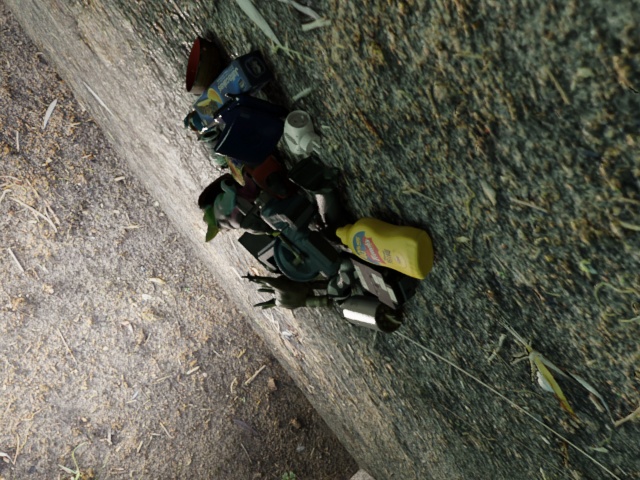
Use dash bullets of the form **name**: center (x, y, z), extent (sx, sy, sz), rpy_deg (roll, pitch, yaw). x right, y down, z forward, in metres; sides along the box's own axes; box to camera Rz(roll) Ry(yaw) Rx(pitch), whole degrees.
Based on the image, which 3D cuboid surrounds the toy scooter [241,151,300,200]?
- **toy scooter**: center (-0.100, -0.142, 1.212), extent (0.184, 0.075, 0.135), rpy_deg (51, -169, 35)

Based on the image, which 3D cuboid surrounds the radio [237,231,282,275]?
- **radio**: center (-0.119, 0.029, 1.448), extent (0.131, 0.073, 0.229), rpy_deg (44, -173, 14)

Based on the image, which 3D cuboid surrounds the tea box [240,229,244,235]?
- **tea box**: center (-0.175, -0.039, 1.535), extent (0.068, 0.098, 0.169), rpy_deg (50, 164, 19)

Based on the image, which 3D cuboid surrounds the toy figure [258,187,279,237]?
- **toy figure**: center (-0.114, -0.082, 1.333), extent (0.082, 0.089, 0.180), rpy_deg (32, 157, 54)

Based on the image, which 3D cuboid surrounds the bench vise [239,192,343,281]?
- **bench vise**: center (-0.074, 0.008, 1.119), extent (0.223, 0.129, 0.240), rpy_deg (34, 148, -15)

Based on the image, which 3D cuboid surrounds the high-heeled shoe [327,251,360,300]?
- **high-heeled shoe**: center (0.081, 0.089, 1.292), extent (0.145, 0.086, 0.248), rpy_deg (3, 157, 25)

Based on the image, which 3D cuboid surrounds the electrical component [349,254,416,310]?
- **electrical component**: center (0.137, 0.079, 1.117), extent (0.134, 0.058, 0.114), rpy_deg (28, 153, 47)

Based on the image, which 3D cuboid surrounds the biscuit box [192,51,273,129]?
- **biscuit box**: center (-0.172, -0.286, 1.037), extent (0.203, 0.063, 0.059), rpy_deg (-22, 100, 53)

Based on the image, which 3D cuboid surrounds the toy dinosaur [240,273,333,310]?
- **toy dinosaur**: center (-0.074, 0.132, 1.381), extent (0.471, 0.199, 0.105), rpy_deg (64, -161, -71)

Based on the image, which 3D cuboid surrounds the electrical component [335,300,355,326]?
- **electrical component**: center (0.083, 0.195, 1.472), extent (0.078, 0.045, 0.102), rpy_deg (27, 150, 52)

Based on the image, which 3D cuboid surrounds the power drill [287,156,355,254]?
- **power drill**: center (0.002, -0.068, 1.116), extent (0.232, 0.086, 0.207), rpy_deg (32, 150, 40)

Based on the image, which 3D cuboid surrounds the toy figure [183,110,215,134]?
- **toy figure**: center (-0.316, -0.309, 1.408), extent (0.057, 0.064, 0.155), rpy_deg (44, 166, -29)

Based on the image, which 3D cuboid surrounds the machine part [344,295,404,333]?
- **machine part**: center (0.125, 0.174, 1.292), extent (0.079, 0.079, 0.243), rpy_deg (55, 161, -14)

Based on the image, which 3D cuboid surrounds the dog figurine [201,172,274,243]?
- **dog figurine**: center (-0.198, -0.051, 1.283), extent (0.191, 0.108, 0.219), rpy_deg (46, 136, 7)

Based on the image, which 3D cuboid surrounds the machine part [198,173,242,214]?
- **machine part**: center (-0.238, -0.110, 1.446), extent (0.180, 0.179, 0.056), rpy_deg (34, 157, 39)

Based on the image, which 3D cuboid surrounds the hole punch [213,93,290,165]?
- **hole punch**: center (-0.133, -0.208, 1.014), extent (0.142, 0.092, 0.116), rpy_deg (13, 156, -35)

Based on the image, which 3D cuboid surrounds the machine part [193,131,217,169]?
- **machine part**: center (-0.314, -0.265, 1.527), extent (0.084, 0.039, 0.138), rpy_deg (5, 130, 58)
